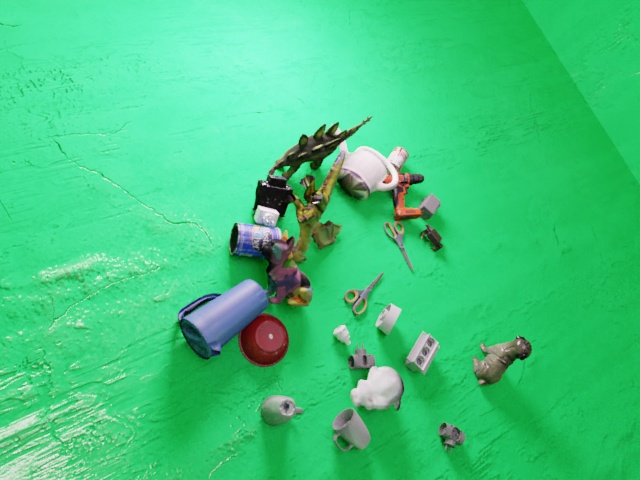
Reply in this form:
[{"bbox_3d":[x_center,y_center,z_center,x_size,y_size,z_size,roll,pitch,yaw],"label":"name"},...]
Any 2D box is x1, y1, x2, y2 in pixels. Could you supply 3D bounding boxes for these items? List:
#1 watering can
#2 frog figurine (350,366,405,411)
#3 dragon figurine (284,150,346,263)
[{"bbox_3d":[0.131,-0.285,1.932,0.349,0.102,0.228,38,55,9],"label":"watering can"},{"bbox_3d":[0.173,0.456,1.588,0.159,0.120,0.141,10,50,-21],"label":"frog figurine"},{"bbox_3d":[0.005,-0.087,1.735,0.416,0.123,0.237,-49,138,-22],"label":"dragon figurine"}]
